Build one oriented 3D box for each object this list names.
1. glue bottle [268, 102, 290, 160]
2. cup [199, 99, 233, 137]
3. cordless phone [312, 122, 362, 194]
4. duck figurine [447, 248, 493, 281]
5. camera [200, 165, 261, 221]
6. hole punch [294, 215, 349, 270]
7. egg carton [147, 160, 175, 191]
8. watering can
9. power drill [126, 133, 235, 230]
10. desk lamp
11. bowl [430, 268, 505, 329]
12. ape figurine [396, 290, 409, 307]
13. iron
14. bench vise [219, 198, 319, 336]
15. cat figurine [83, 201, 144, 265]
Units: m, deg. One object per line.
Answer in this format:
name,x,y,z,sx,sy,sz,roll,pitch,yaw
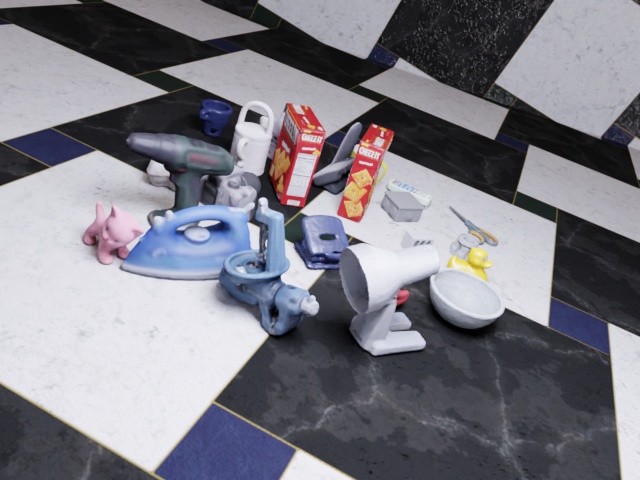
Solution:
glue bottle,-0.111,-0.309,1.626,0.078,0.173,0.037,35,34,26
cup,-0.311,-0.343,1.650,0.091,0.095,0.118,28,32,16
cordless phone,0.054,-0.234,1.584,0.094,0.185,0.148,25,31,11
duck figurine,0.366,0.056,1.383,0.104,0.086,0.078,24,31,9
camera,-0.193,-0.121,1.349,0.142,0.101,0.137,35,34,26
hole punch,0.012,0.005,1.267,0.109,0.091,0.100,-1,36,-30
egg carton,-0.352,-0.179,1.387,0.107,0.069,0.150,15,31,-6
watering can,-0.178,-0.279,1.520,0.101,0.194,0.172,11,31,-12
power drill,-0.295,-0.122,1.188,0.230,0.208,0.075,-7,39,-36
desk lamp,0.122,0.100,1.051,0.204,0.213,0.117,0,35,-29
bowl,0.304,0.137,1.228,0.167,0.075,0.167,14,31,-8
ape figurine,0.151,0.092,1.201,0.076,0.092,0.077,-4,37,-33
iron,-0.243,-0.009,1.100,0.259,0.141,0.118,-4,37,-34
bench vise,-0.077,0.044,1.027,0.207,0.220,0.122,24,31,9
cat figurine,-0.384,-0.023,1.068,0.127,0.118,0.067,38,35,29
